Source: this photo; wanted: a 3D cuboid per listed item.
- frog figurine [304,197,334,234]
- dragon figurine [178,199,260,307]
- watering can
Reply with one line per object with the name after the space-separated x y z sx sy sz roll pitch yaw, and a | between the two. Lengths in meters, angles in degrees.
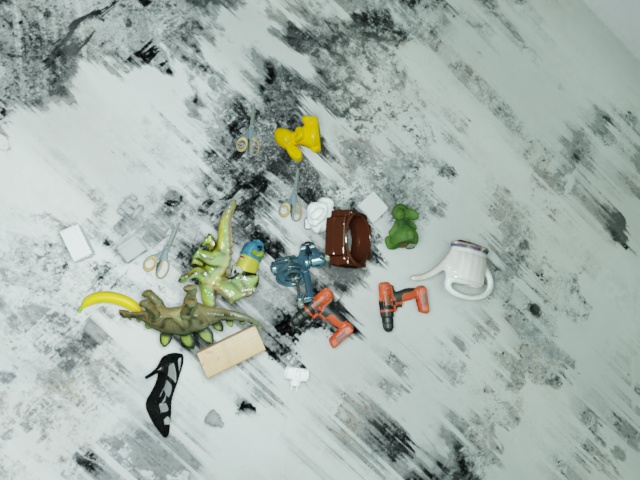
0.006 -0.093 1.844 0.122 0.158 0.139 35 75 -10 | frog figurine
-0.311 0.094 1.716 0.242 0.123 0.409 34 95 -2 | dragon figurine
0.522 0.104 1.977 0.347 0.103 0.227 16 76 -13 | watering can
